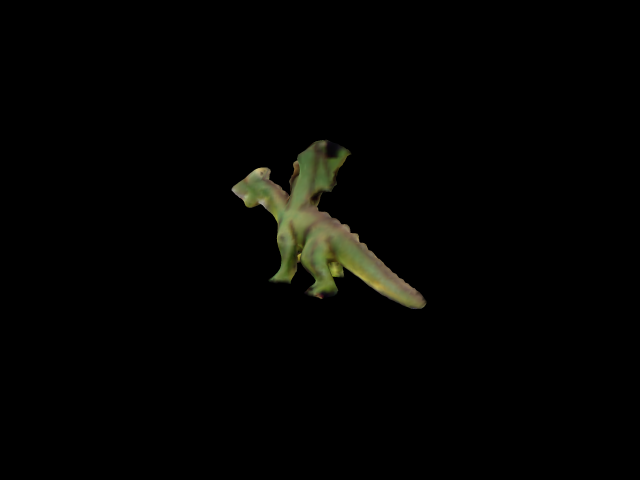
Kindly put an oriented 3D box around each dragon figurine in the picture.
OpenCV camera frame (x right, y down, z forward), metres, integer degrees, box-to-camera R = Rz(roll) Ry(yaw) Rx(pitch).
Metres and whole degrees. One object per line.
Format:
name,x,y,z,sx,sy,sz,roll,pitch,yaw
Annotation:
dragon figurine,0.003,-0.043,0.850,0.411,0.240,0.123,10,14,39
